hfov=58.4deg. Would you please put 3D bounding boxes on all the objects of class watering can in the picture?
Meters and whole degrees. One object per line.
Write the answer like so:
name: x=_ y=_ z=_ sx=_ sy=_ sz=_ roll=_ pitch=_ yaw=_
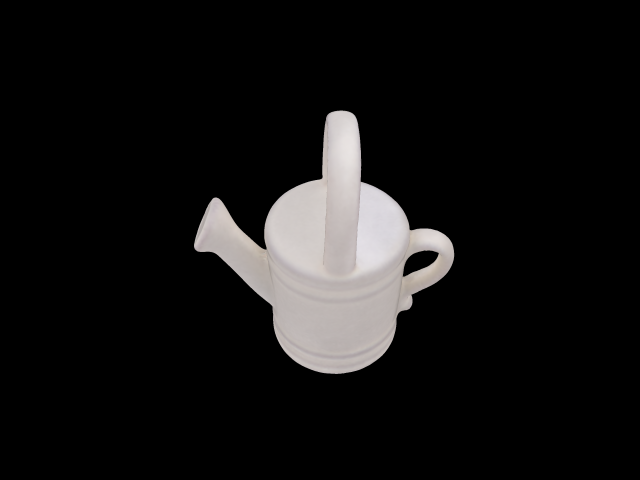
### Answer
watering can: x=0.004 y=0.003 z=0.398 sx=0.173 sy=0.194 sz=0.100 roll=-15 pitch=49 yaw=-13
